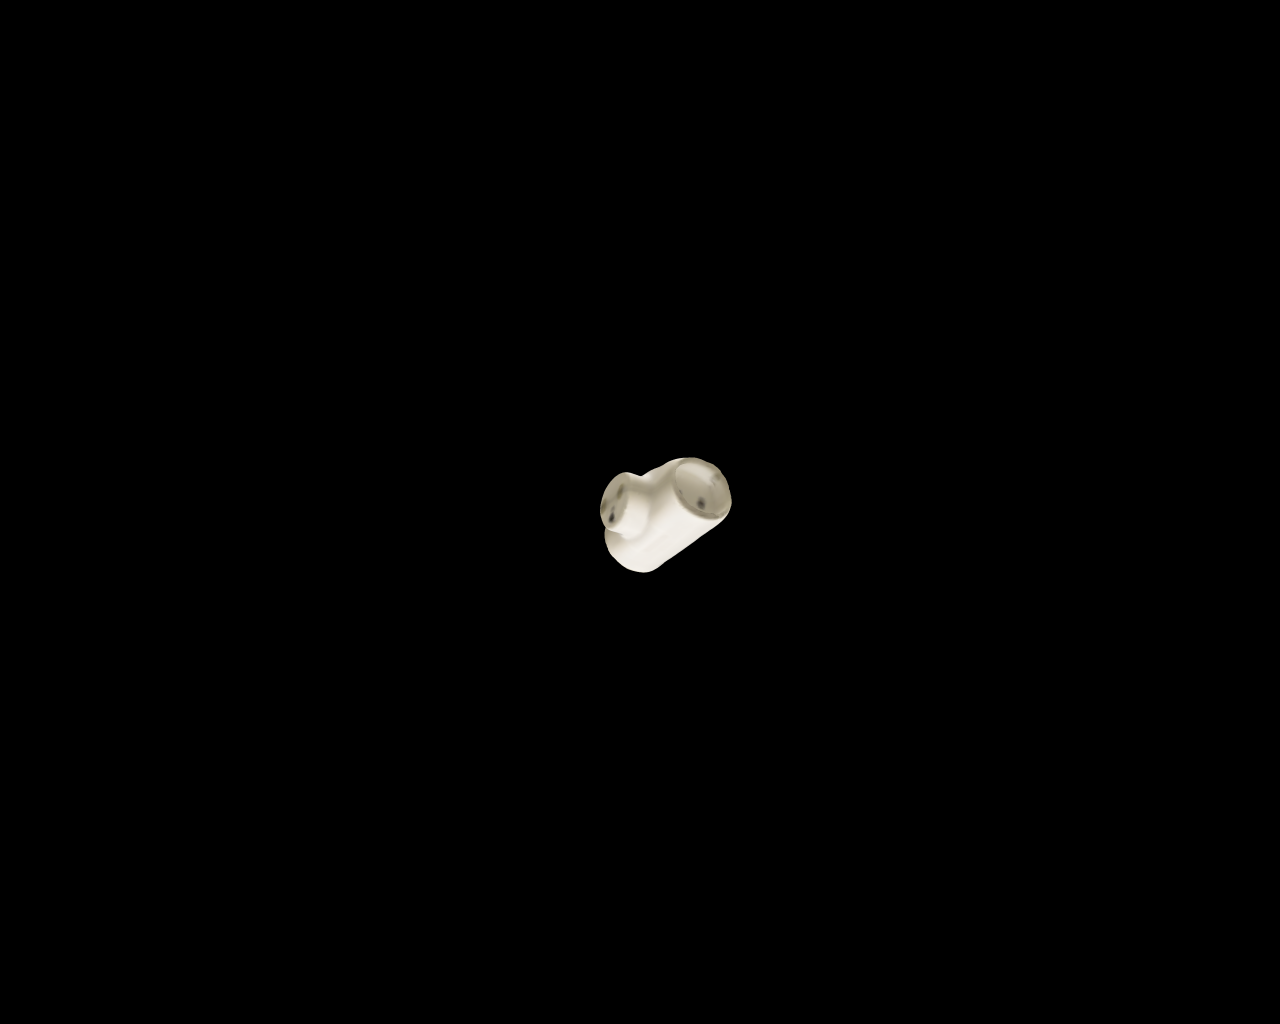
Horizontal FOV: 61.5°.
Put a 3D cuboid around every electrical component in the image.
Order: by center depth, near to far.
[{"bbox_3d":[0.001,-0.003,0.650,0.079,0.043,0.077,18,-35,-27],"label":"electrical component"}]
